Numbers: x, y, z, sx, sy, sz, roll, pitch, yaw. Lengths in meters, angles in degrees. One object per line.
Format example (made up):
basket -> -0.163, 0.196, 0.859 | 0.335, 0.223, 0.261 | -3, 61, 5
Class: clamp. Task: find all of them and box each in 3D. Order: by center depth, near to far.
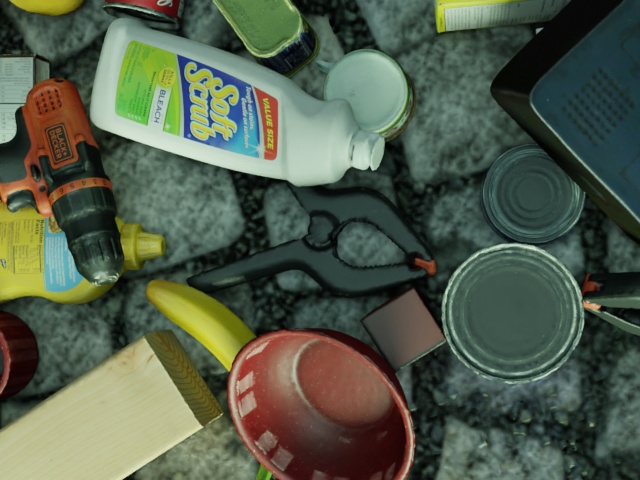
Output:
clamp -> 0.292, 0.056, 0.834 | 0.171, 0.120, 0.039 | 16, 59, 10
clamp -> -0.006, 0.001, 0.910 | 0.210, 0.036, 0.164 | 25, 92, 11

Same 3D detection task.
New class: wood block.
wood block -> -0.198, 0.170, 0.906 | 0.206, 0.090, 0.091 | -34, 85, 5

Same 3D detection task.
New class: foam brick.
foam brick -> 0.070, 0.072, 0.878 | 0.051, 0.078, 0.053 | -33, 86, 5

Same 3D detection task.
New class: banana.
banana -> -0.072, 0.108, 0.905 | 0.037, 0.069, 0.198 | -36, 84, 48

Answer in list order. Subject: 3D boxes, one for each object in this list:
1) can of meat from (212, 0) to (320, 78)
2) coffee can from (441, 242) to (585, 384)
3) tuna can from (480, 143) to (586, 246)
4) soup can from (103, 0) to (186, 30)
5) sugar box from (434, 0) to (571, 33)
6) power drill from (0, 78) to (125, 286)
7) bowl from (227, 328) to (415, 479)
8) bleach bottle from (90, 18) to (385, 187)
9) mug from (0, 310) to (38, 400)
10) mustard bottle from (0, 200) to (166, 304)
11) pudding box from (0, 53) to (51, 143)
can of meat -> -0.051, -0.192, 0.897 | 0.057, 0.084, 0.102 | -37, 84, 5
coffee can -> 0.147, 0.054, 0.835 | 0.103, 0.140, 0.103 | 0, 88, 8
tuna can -> 0.176, -0.038, 0.887 | 0.086, 0.033, 0.086 | 0, 88, 7
soup can -> -0.143, -0.240, 0.920 | 0.068, 0.068, 0.102 | 12, 89, 8
sugar box -> 0.180, -0.205, 0.862 | 0.176, 0.093, 0.048 | -6, 88, 7
power drill -> -0.264, -0.026, 0.885 | 0.187, 0.057, 0.184 | -19, 72, -1
bowl -> 0.008, 0.128, 0.846 | 0.162, 0.055, 0.162 | 12, 121, 22
bleach bottle -> -0.065, -0.109, 0.880 | 0.251, 0.068, 0.102 | 16, 95, 21
mug -> -0.299, 0.114, 0.925 | 0.093, 0.081, 0.117 | 11, 90, 8
mustard bottle -> -0.229, 0.008, 0.929 | 0.192, 0.058, 0.096 | -2, 81, 8
pudding box -> -0.289, -0.108, 0.951 | 0.090, 0.039, 0.113 | 1, 91, 6
